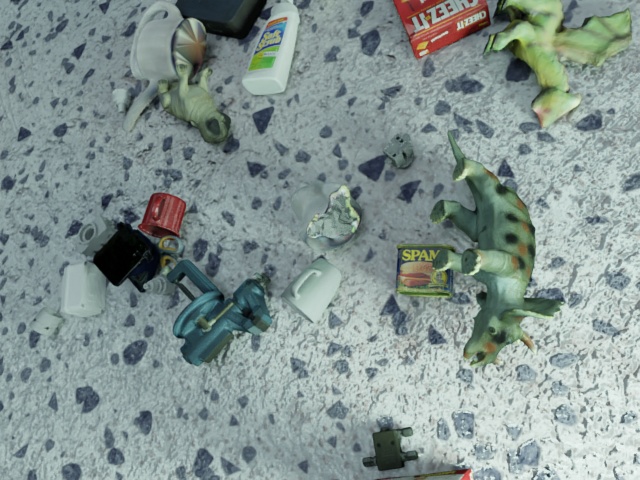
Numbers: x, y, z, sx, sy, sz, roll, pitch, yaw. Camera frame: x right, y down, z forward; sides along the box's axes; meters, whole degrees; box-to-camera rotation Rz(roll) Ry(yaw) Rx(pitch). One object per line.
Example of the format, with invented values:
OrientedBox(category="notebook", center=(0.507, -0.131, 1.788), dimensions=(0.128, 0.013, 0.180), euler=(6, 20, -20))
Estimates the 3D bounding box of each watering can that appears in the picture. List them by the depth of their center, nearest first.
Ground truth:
OrientedBox(category="watering can", center=(-0.402, -0.441, 1.310), dimensions=(0.225, 0.104, 0.348), euler=(9, 89, 30))

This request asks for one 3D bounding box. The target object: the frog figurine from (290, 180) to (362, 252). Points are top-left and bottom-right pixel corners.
OrientedBox(category="frog figurine", center=(0.003, -0.051, 1.009), dimensions=(0.160, 0.122, 0.137), euler=(22, 89, 64))

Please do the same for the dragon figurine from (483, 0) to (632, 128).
OrientedBox(category="dragon figurine", center=(0.447, -0.405, 0.955), dimensions=(0.243, 0.121, 0.413), euler=(19, 81, 10))
